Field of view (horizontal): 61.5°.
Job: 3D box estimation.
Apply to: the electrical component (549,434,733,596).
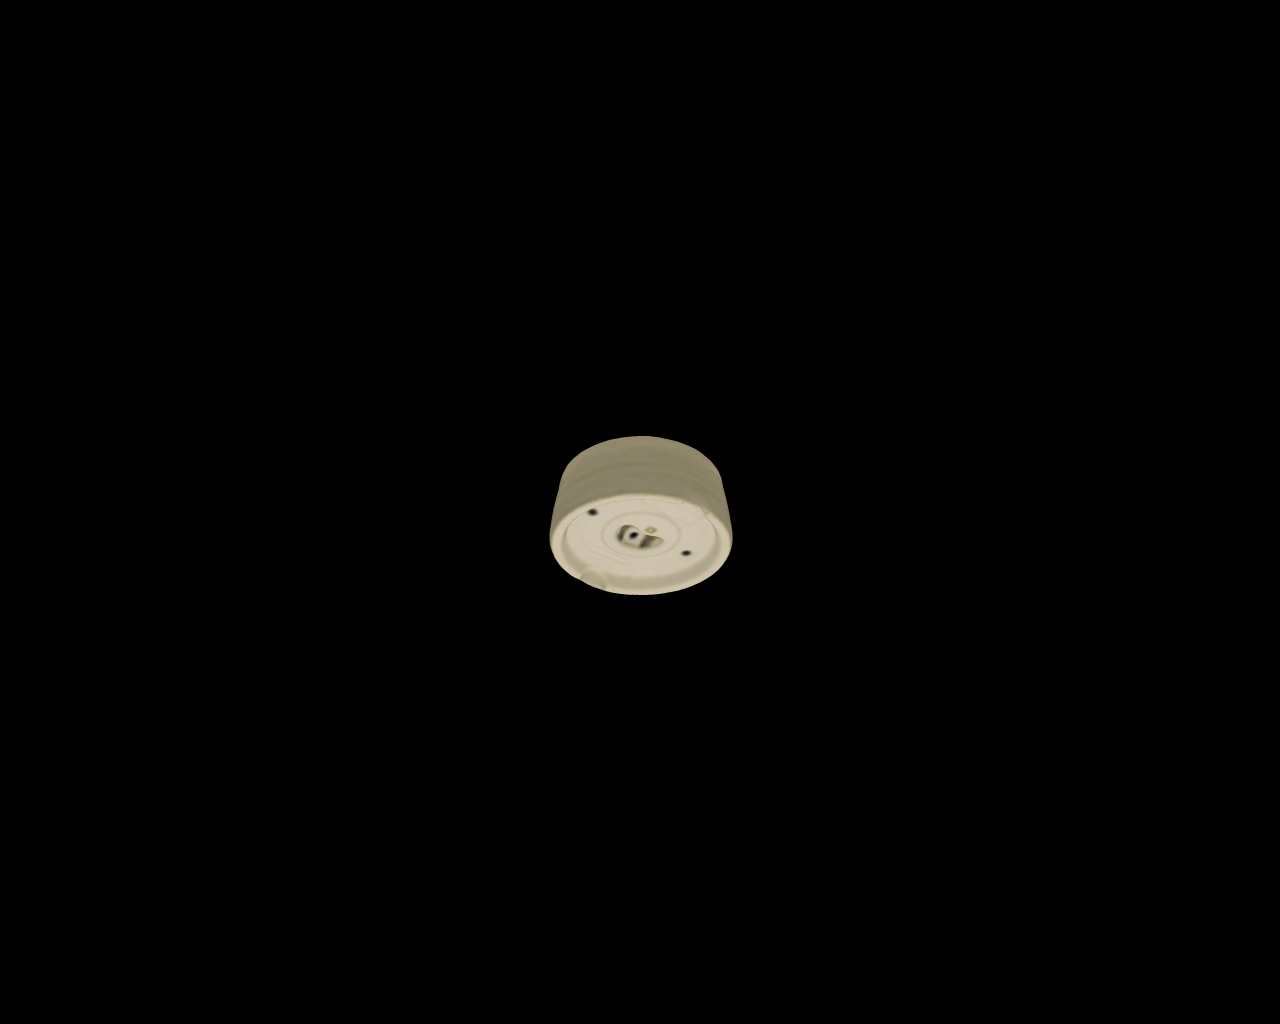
[{"bbox_3d":[0.001,-0.003,0.650,0.108,0.060,0.108,0,-36,0],"label":"electrical component"}]
